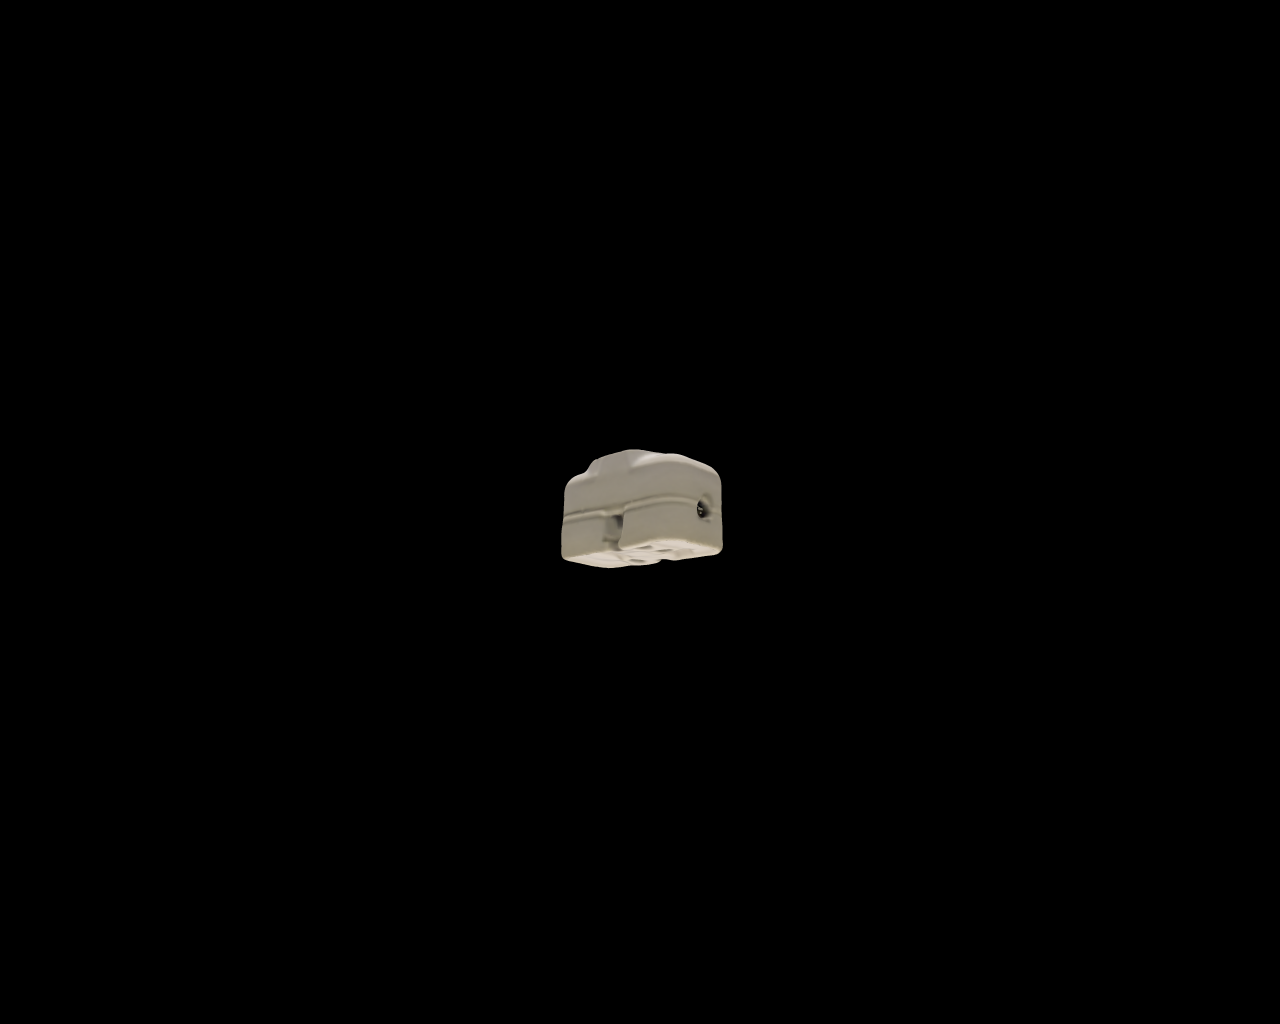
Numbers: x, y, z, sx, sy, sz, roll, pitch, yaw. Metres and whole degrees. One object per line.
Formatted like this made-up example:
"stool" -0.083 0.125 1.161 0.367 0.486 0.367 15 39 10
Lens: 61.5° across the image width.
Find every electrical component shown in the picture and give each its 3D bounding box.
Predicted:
"electrical component" 0.001 -0.003 0.650 0.095 0.059 0.054 -11 -17 37
